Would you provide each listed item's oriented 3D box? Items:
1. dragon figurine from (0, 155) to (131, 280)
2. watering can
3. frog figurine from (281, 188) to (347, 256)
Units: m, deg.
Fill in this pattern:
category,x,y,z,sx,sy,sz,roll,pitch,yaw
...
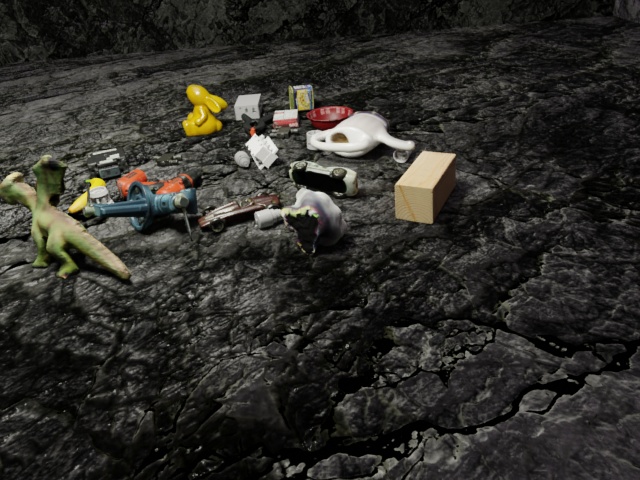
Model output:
category,x,y,z,sx,sy,sz,roll,pitch,yaw
dragon figurine,-0.557,-0.059,1.102,0.411,0.238,0.124,10,28,28
watering can,0.143,-0.305,1.525,0.348,0.102,0.228,7,32,28
frog figurine,0.003,-0.057,1.130,0.138,0.120,0.162,40,33,8
